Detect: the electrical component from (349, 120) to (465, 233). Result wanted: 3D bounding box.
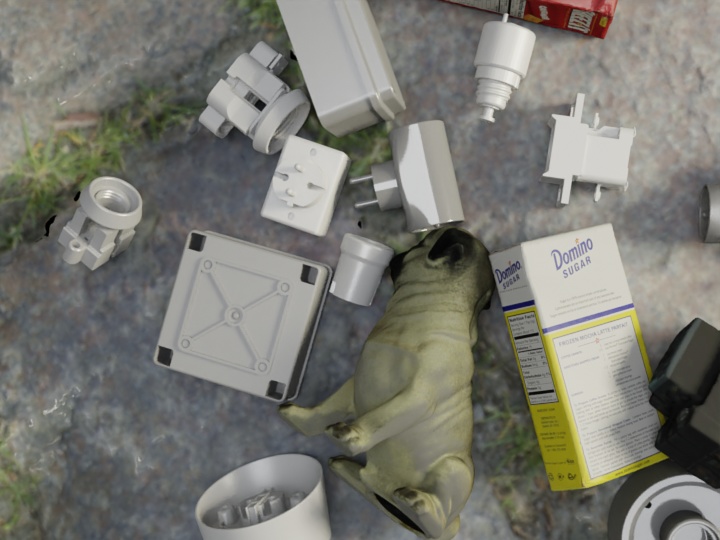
[{"bbox_3d":[0.032,-0.066,0.812,0.079,0.044,0.077,-12,87,7],"label":"electrical component"}]

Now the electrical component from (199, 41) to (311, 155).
[{"bbox_3d":[-0.076,-0.125,0.822,0.057,0.058,0.078,40,93,9],"label":"electrical component"}]

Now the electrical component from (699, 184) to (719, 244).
[{"bbox_3d":[0.289,-0.058,0.778,0.077,0.044,0.079,2,88,7],"label":"electrical component"}]

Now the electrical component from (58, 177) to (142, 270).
[{"bbox_3d":[-0.197,-0.038,0.829,0.048,0.066,0.055,40,127,6],"label":"electrical component"}]

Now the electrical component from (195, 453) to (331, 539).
[{"bbox_3d":[-0.070,0.181,0.795,0.099,0.099,0.064,-13,93,7],"label":"electrical component"}]

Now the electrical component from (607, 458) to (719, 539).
[{"bbox_3d":[0.235,0.193,0.771,0.108,0.060,0.108,0,88,7],"label":"electrical component"}]

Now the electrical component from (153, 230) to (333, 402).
[{"bbox_3d":[-0.088,0.034,0.819,0.109,0.056,0.108,16,91,8],"label":"electrical component"}]

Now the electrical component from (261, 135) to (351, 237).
[{"bbox_3d":[-0.043,-0.064,0.805,0.047,0.077,0.065,19,91,7],"label":"electrical component"}]

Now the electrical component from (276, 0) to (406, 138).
[{"bbox_3d":[-0.013,-0.163,0.804,0.057,0.078,0.113,-20,86,9],"label":"electrical component"}]

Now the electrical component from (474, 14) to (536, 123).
[{"bbox_3d":[0.105,-0.150,0.807,0.040,0.040,0.078,15,90,8],"label":"electrical component"}]

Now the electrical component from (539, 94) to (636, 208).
[{"bbox_3d":[0.168,-0.085,0.797,0.064,0.042,0.081,8,90,4],"label":"electrical component"}]

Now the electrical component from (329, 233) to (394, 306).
[{"bbox_3d":[0.000,0.000,0.818,0.040,0.040,0.046,21,97,7],"label":"electrical component"}]
